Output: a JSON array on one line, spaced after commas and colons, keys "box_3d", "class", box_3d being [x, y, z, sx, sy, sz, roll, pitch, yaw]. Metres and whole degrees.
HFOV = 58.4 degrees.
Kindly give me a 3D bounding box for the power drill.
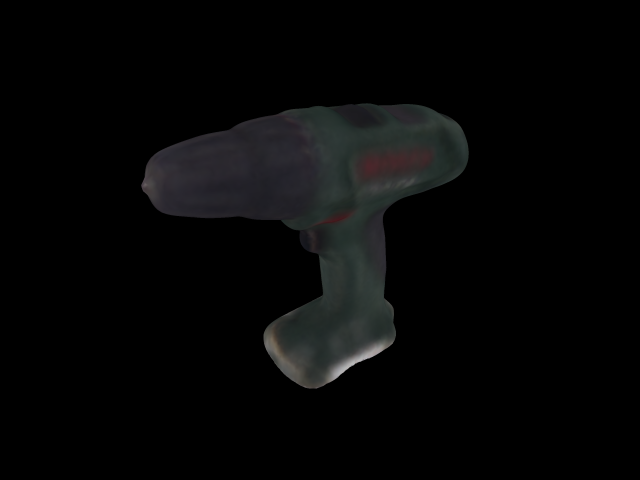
[{"box_3d": [0.004, 0.001, 0.400, 0.230, 0.208, 0.075, -25, 45, -28], "class": "power drill"}]
